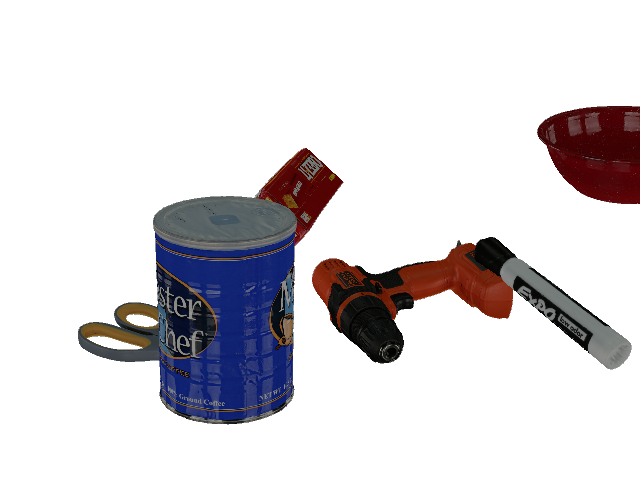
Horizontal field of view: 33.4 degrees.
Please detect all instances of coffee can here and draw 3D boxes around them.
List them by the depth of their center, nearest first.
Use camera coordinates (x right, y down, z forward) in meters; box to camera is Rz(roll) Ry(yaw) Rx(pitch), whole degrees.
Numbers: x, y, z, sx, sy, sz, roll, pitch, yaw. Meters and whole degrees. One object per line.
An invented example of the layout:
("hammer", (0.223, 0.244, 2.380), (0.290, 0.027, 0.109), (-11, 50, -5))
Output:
("coffee can", (-0.070, 0.049, 0.786), (0.103, 0.140, 0.103), (1, 20, -1))

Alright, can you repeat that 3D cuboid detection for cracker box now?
("cracker box", (-0.083, 0.005, 1.231), (0.214, 0.072, 0.164), (-46, 5, 26))

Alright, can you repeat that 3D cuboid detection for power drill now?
("power drill", (0.101, 0.061, 1.111), (0.187, 0.057, 0.185), (-8, 27, -18))

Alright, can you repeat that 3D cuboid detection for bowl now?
("bowl", (0.281, -0.076, 0.982), (0.162, 0.055, 0.162), (-3, 24, 1))

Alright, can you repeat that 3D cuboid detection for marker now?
("marker", (0.130, 0.032, 0.619), (0.020, 0.020, 0.121), (0, 30, -36))

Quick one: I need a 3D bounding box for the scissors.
("scissors", (-0.118, 0.096, 0.970), (0.202, 0.016, 0.096), (10, 28, 4))
